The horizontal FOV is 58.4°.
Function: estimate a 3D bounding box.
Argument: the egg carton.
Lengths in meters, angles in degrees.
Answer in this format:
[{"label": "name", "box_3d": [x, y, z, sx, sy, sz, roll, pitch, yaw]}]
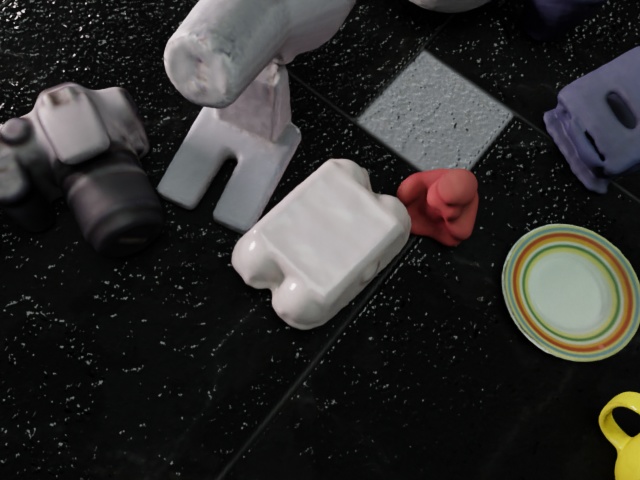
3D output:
[{"label": "egg carton", "box_3d": [0.005, 0.002, 0.502, 0.107, 0.069, 0.150, 42, 72, 10]}]

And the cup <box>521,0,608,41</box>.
[{"label": "cup", "box_3d": [0.253, -0.271, 0.610, 0.091, 0.095, 0.118, 0, 70, -5]}]

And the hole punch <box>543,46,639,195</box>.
[{"label": "hole punch", "box_3d": [0.293, -0.117, 0.560, 0.101, 0.091, 0.108, -23, 74, -12]}]

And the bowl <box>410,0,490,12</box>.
[{"label": "bowl", "box_3d": [0.135, -0.307, 0.623, 0.167, 0.075, 0.167, 2, 70, -4]}]

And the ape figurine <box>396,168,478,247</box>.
[{"label": "ape figurine", "box_3d": [0.112, -0.036, 0.514, 0.076, 0.092, 0.077, -27, 74, -14]}]

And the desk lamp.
[{"label": "desk lamp", "box_3d": [-0.056, -0.139, 0.471, 0.118, 0.213, 0.203, 23, 70, 4]}]

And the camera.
[{"label": "camera", "box_3d": [-0.204, -0.051, 0.486, 0.143, 0.101, 0.136, -27, 75, -14]}]
